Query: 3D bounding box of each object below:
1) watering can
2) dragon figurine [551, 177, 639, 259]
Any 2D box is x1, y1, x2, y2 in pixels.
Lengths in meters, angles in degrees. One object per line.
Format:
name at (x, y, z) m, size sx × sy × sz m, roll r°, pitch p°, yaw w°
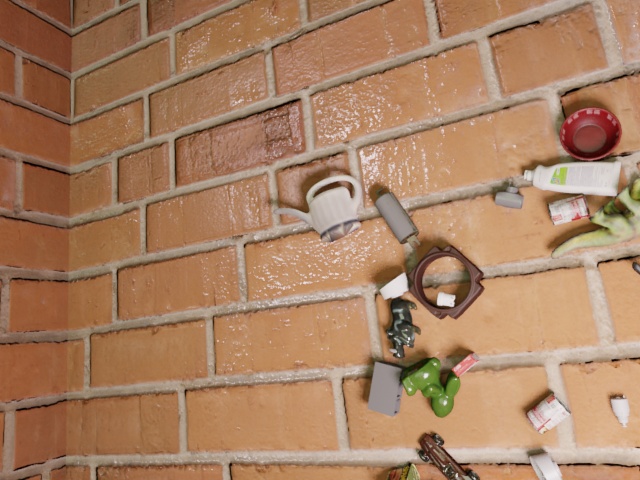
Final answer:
watering can at (0.006, -0.092, 1.836) m, size 0.345 × 0.227 × 0.103 m, roll -25°, pitch -19°, yaw 19°
dragon figurine at (0.871, -0.016, 1.406) m, size 0.405 × 0.245 × 0.122 m, roll -48°, pitch -18°, yaw 20°
